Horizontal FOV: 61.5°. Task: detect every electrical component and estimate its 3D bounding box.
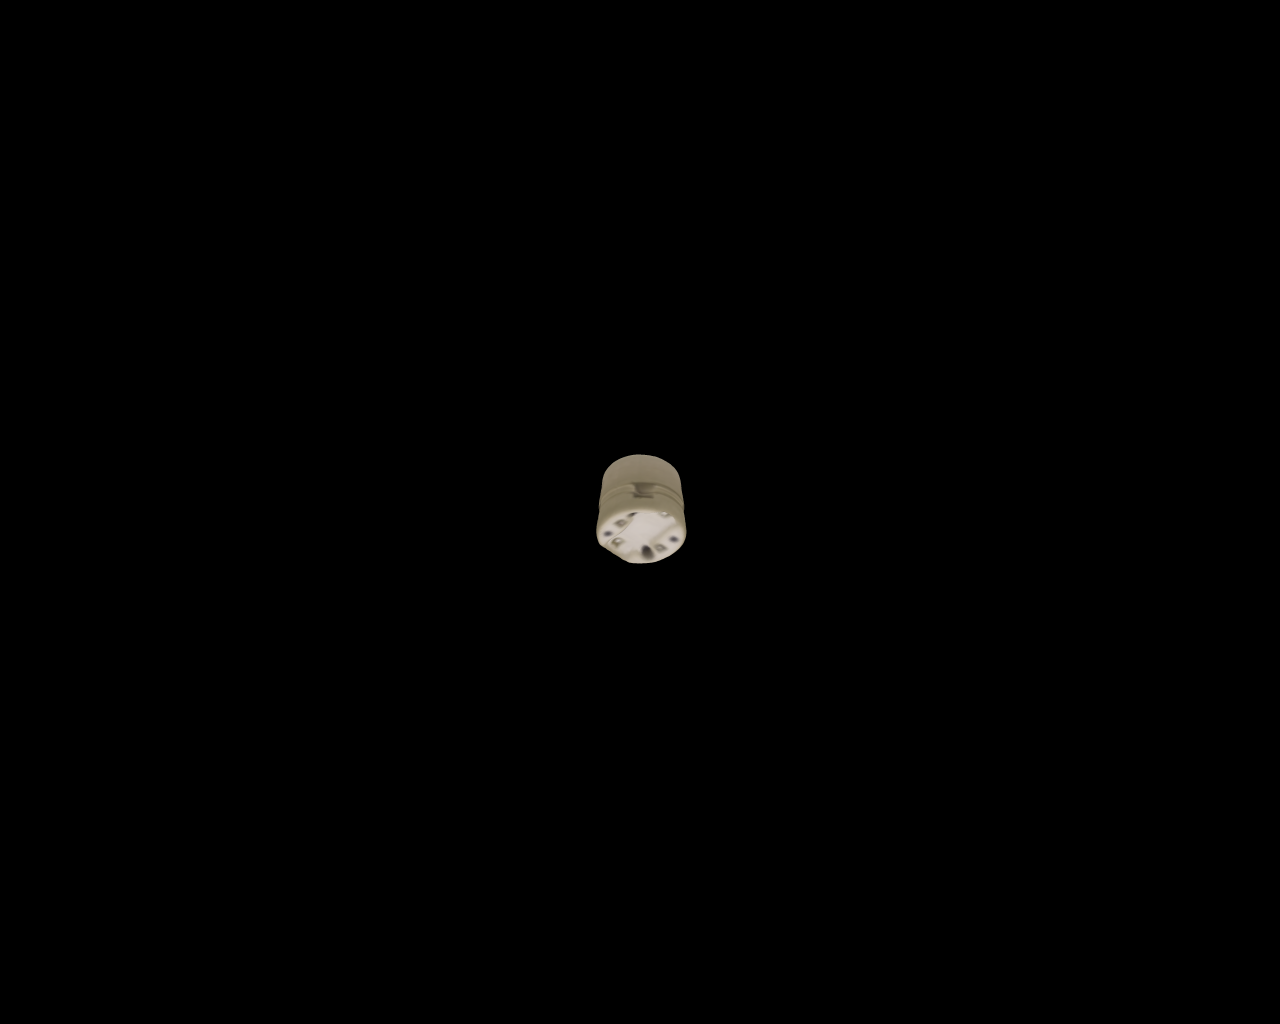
[{"bbox_3d":[0.001,-0.003,0.650,0.055,0.047,0.055,0,-41,0],"label":"electrical component"}]
